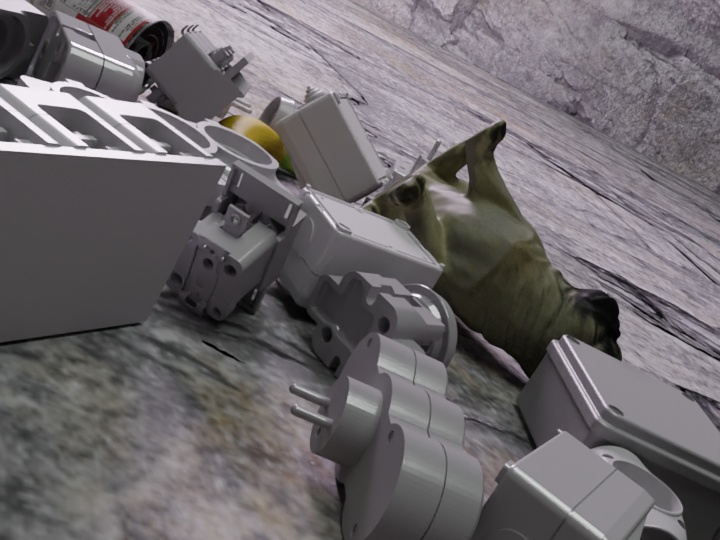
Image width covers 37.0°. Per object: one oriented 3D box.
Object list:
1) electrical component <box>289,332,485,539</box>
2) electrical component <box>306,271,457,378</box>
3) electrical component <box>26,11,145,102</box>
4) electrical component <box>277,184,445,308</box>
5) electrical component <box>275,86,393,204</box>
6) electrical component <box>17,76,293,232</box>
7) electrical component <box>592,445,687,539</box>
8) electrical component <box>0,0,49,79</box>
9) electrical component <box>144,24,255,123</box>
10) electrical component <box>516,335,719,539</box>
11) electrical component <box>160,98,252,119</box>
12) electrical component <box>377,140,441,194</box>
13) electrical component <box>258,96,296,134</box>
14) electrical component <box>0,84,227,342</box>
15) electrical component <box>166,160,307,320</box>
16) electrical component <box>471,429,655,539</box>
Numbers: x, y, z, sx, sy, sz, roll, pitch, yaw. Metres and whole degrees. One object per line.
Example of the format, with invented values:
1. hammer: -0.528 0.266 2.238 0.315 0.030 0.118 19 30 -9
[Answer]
1. electrical component: 0.002 0.070 0.473 0.074 0.052 0.138 25 17 -15
2. electrical component: 0.016 0.035 0.590 0.057 0.058 0.078 7 28 -46
3. electrical component: -0.187 -0.132 0.735 0.059 0.053 0.095 19 20 -32
4. electrical component: 0.000 0.000 0.655 0.096 0.061 0.061 19 20 -33
5. electrical component: -0.026 -0.095 0.837 0.096 0.061 0.062 62 12 -4
6. electrical component: -0.119 -0.054 0.610 0.150 0.061 0.089 9 26 -50
7. electrical component: 0.117 0.118 0.540 0.079 0.044 0.077 27 17 -10
8. electrical component: -0.256 -0.160 0.706 0.056 0.050 0.089 36 18 20
9. electrical component: -0.120 -0.143 0.802 0.063 0.079 0.121 49 6 -12
10. electrical component: 0.160 0.101 0.639 0.109 0.056 0.108 26 17 -14
11. electrical component: -0.126 -0.152 0.906 0.077 0.047 0.065 24 18 -19
12. electrical component: 0.059 -0.077 0.949 0.066 0.076 0.047 29 17 -4
13. electrical component: -0.058 -0.118 0.929 0.055 0.048 0.066 31 15 -24
14. electrical component: -0.138 -0.025 0.446 0.062 0.089 0.150 37 18 20
15. electrical component: -0.067 -0.011 0.563 0.042 0.081 0.064 33 39 10
16. electrical component: 0.087 0.116 0.465 0.061 0.061 0.096 37 18 20
